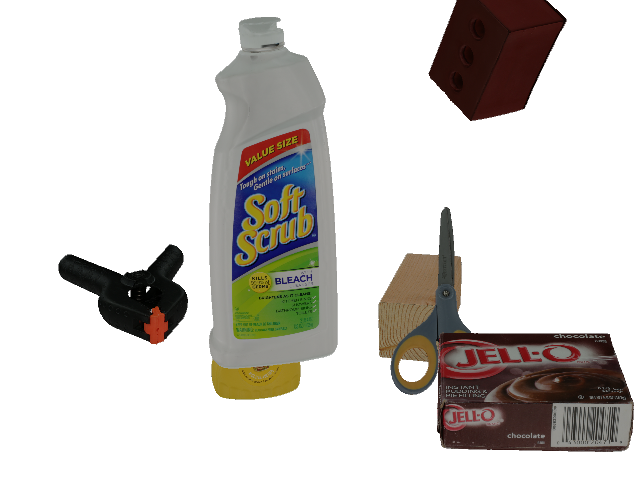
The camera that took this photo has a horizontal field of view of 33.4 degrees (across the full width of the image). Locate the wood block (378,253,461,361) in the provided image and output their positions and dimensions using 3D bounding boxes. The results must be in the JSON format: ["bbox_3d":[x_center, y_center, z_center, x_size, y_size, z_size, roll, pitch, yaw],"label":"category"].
[{"bbox_3d":[0.153,0.097,1.611,0.091,0.090,0.205,4,20,15],"label":"wood block"}]

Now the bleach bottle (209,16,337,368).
[{"bbox_3d":[-0.042,-0.034,0.780,0.102,0.251,0.068,-6,20,-4],"label":"bleach bottle"}]

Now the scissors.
[{"bbox_3d":[0.099,0.062,0.988,0.096,0.202,0.016,-12,-30,-3],"label":"scissors"}]

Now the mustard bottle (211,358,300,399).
[{"bbox_3d":[-0.068,0.075,1.145,0.096,0.192,0.058,-3,22,-13],"label":"mustard bottle"}]

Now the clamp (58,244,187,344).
[{"bbox_3d":[-0.160,0.044,0.984,0.120,0.039,0.172,-16,30,-26],"label":"clamp"}]

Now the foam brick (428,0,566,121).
[{"bbox_3d":[0.115,-0.127,0.706,0.051,0.053,0.078,-18,-35,-30],"label":"foam brick"}]

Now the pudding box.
[{"bbox_3d":[0.129,0.092,0.662,0.113,0.039,0.090,2,23,5],"label":"pudding box"}]
